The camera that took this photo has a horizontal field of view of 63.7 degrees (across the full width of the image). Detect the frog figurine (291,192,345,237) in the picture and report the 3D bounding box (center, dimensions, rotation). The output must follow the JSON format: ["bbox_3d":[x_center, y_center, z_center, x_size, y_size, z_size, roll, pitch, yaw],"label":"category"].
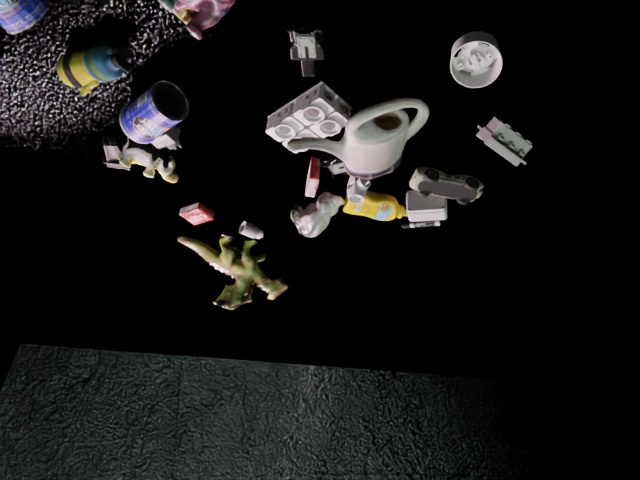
[{"bbox_3d":[0.005,-0.077,1.536,0.159,0.123,0.137,-14,177,16],"label":"frog figurine"}]

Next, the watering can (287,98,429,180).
[{"bbox_3d":[0.091,-0.226,1.200,0.349,0.106,0.220,-20,154,-9],"label":"watering can"}]

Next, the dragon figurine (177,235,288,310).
[{"bbox_3d":[-0.314,0.121,1.811,0.410,0.248,0.120,7,153,-5],"label":"dragon figurine"}]
